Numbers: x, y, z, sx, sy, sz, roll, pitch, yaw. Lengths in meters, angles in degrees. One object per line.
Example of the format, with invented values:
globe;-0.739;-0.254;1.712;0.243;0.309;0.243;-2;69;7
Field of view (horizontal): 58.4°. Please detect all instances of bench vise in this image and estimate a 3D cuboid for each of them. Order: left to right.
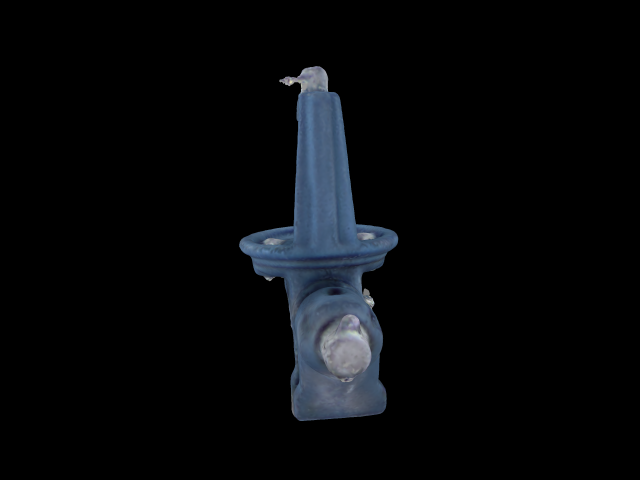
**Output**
bench vise;0.015;-0.001;0.404;0.122;0.220;0.206;-12;28;-22
